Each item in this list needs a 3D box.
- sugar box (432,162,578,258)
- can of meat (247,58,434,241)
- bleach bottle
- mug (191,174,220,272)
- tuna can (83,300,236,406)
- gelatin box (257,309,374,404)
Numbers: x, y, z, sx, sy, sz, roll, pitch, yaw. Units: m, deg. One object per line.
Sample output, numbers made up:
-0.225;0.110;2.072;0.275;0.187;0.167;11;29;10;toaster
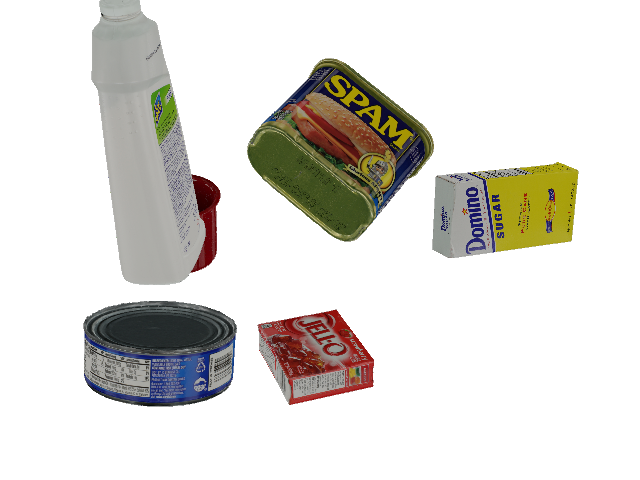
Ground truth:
0.218;-0.036;1.257;0.176;0.093;0.048;-9;20;-26;sugar box
0.012;-0.061;0.719;0.083;0.102;0.058;-49;-2;-38;can of meat
-0.147;-0.090;0.888;0.068;0.251;0.102;0;33;6;bleach bottle
-0.164;-0.011;1.185;0.093;0.081;0.117;20;39;24;mug
-0.091;0.063;0.604;0.086;0.034;0.086;4;14;-1;tuna can
-0.005;0.094;0.882;0.073;0.030;0.089;-9;28;-17;gelatin box
